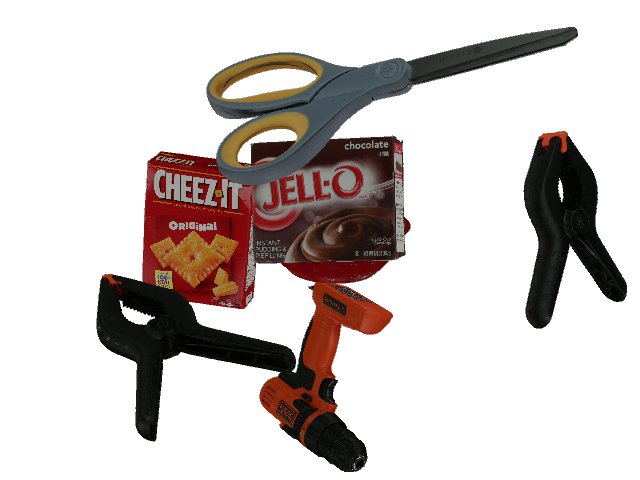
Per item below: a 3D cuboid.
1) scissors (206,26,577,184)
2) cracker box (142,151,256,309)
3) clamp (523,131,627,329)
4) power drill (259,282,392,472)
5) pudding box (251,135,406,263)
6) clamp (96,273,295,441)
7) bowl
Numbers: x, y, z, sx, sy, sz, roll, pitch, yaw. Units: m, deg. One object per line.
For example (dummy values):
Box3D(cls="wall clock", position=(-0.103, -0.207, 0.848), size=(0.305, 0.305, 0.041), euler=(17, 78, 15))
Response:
Box3D(cls="scissors", position=(0.027, -0.070, 0.557), size=(0.202, 0.096, 0.016), euler=(1, -34, 23))
Box3D(cls="cracker box", position=(-0.178, -0.013, 1.597), size=(0.164, 0.214, 0.072), euler=(9, 19, 8))
Box3D(cls="clamp", position=(0.211, -0.007, 0.944), size=(0.120, 0.171, 0.039), euler=(-25, 10, -38))
Box3D(cls="power drill", position=(0.015, 0.155, 1.246), size=(0.057, 0.188, 0.185), euler=(15, 10, -43))
Box3D(cls="pudding box", position=(0.006, -0.029, 0.790), size=(0.114, 0.090, 0.039), euler=(-2, 1, 15))
Box3D(cls="clamp", position=(-0.135, 0.091, 0.994), size=(0.164, 0.036, 0.210), euler=(-17, 40, -30))
Box3D(cls="bowl", position=(0.013, 0.005, 1.121), size=(0.162, 0.055, 0.162), euler=(1, 17, 0))
